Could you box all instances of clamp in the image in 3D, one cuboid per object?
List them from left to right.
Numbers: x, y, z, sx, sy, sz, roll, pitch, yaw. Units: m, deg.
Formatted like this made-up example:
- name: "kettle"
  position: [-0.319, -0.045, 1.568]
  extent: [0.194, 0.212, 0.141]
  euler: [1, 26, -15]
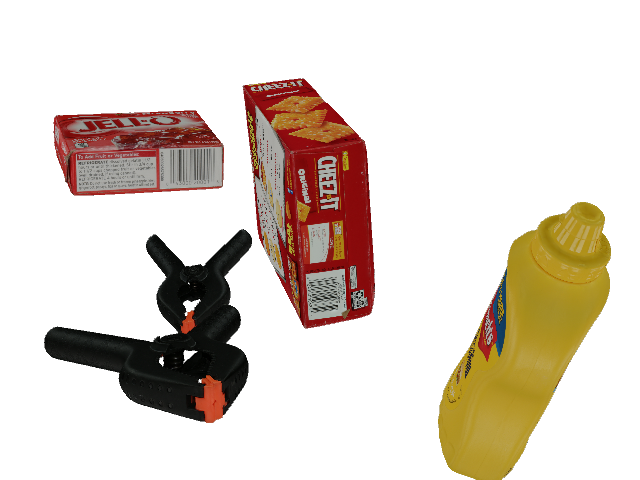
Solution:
- name: "clamp"
  position: [-0.104, 0.089, 0.817]
  extent: [0.164, 0.036, 0.210]
  euler: [-10, 14, -29]
- name: "clamp"
  position: [-0.128, 0.041, 1.171]
  extent: [0.120, 0.039, 0.171]
  euler: [-13, 40, -2]

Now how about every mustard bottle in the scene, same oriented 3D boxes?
- name: "mustard bottle"
  position: [0.121, 0.052, 0.616]
  extent: [0.058, 0.192, 0.096]
  euler: [19, 45, 3]

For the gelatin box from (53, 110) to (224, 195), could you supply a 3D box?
- name: "gelatin box"
  position: [-0.107, -0.053, 0.623]
  extent: [0.089, 0.030, 0.073]
  euler: [-4, 23, -18]

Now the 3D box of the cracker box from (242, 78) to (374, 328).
- name: "cracker box"
  position: [-0.013, -0.043, 0.976]
  extent: [0.072, 0.164, 0.214]
  euler: [-9, 24, -11]
